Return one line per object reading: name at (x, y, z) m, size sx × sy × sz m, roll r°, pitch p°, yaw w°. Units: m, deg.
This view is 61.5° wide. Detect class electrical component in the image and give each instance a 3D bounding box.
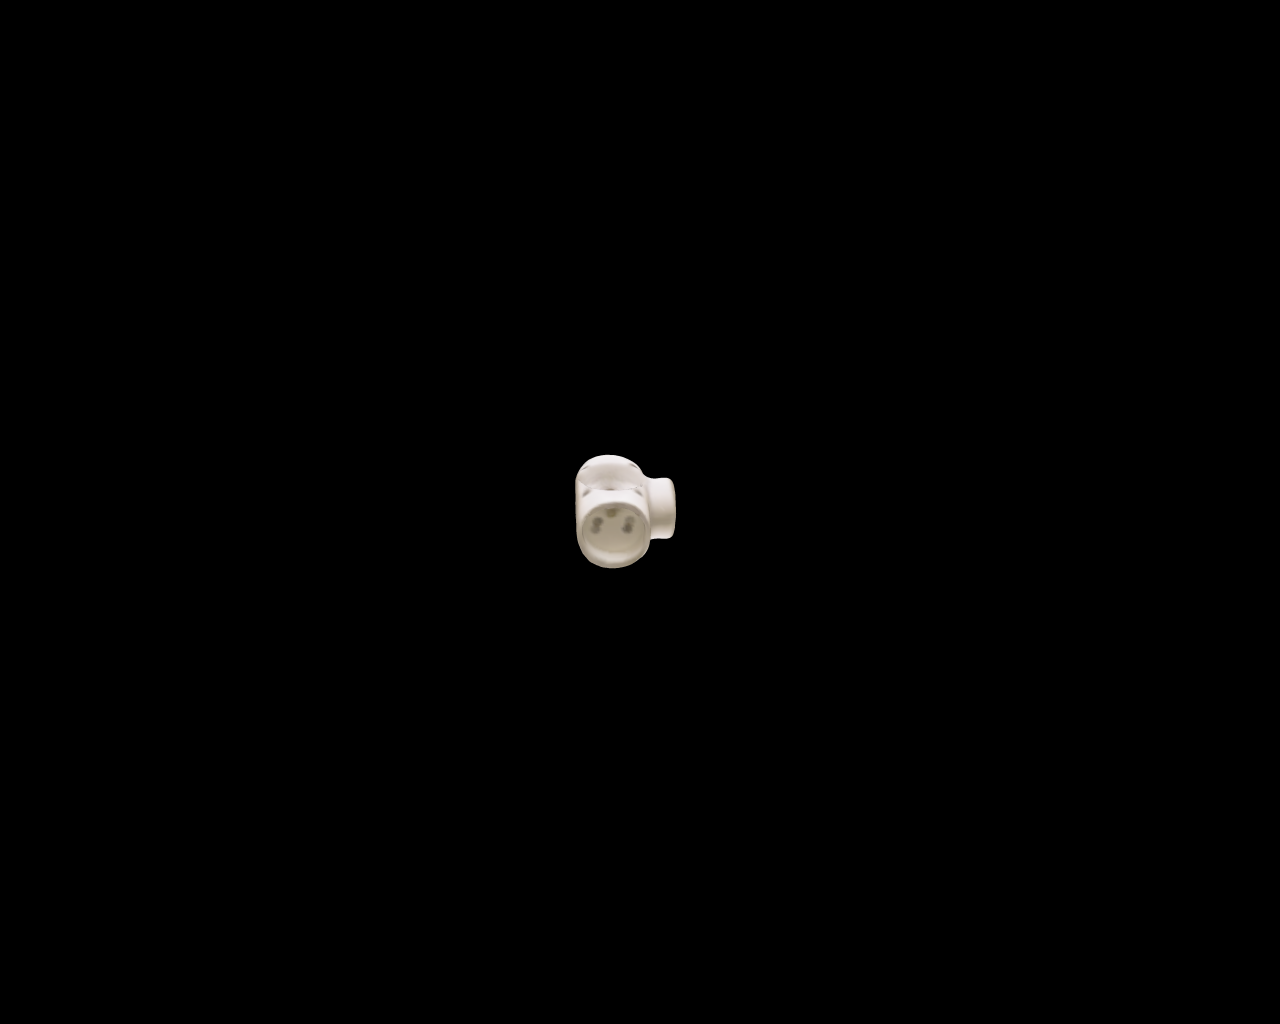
electrical component at (0.001, -0.003, 0.650) m, size 0.079 × 0.044 × 0.077 m, roll -1°, pitch 24°, yaw -3°
